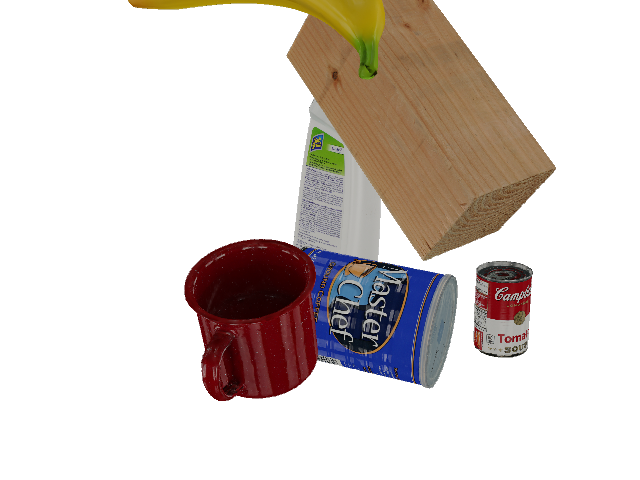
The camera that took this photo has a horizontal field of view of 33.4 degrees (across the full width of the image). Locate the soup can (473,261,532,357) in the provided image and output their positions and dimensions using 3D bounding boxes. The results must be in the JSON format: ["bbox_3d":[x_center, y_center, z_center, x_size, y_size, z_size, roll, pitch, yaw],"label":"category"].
[{"bbox_3d":[0.223,0.084,1.309,0.068,0.102,0.068,0,19,0],"label":"soup can"}]

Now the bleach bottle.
[{"bbox_3d":[0.026,-0.069,1.144,0.103,0.251,0.067,17,18,38],"label":"bleach bottle"}]

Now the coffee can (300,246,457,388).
[{"bbox_3d":[0.043,0.068,0.966,0.140,0.103,0.102,11,3,18],"label":"coffee can"}]

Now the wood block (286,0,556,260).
[{"bbox_3d":[0.073,-0.101,0.828,0.090,0.206,0.091,-20,-21,-35],"label":"wood block"}]

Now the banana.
[{"bbox_3d":[-0.033,-0.153,0.650,0.198,0.069,0.037,22,-32,32],"label":"banana"}]

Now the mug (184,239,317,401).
[{"bbox_3d":[-0.050,0.066,0.759,0.093,0.081,0.117,9,40,20],"label":"mug"}]
